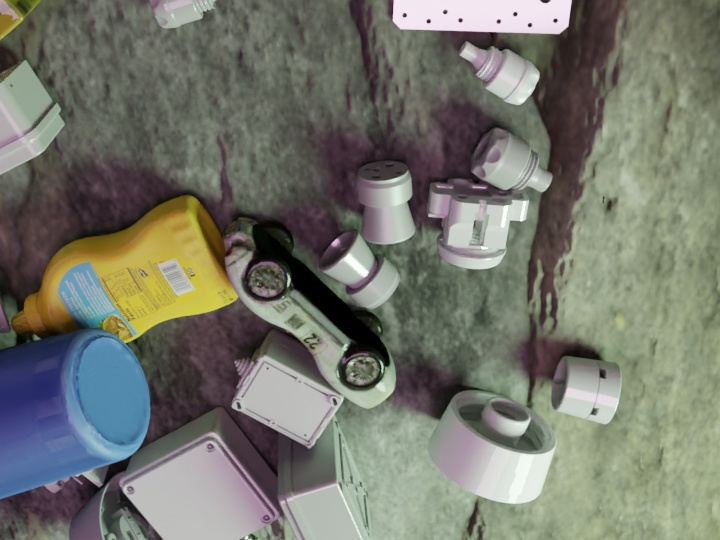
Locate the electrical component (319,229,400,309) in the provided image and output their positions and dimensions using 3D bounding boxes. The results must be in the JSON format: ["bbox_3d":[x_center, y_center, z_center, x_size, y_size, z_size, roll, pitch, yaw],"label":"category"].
[{"bbox_3d":[0.000,0.000,0.895,0.045,0.045,0.055,-40,113,19],"label":"electrical component"}]

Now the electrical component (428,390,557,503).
[{"bbox_3d":[0.120,0.147,0.947,0.108,0.108,0.060,16,112,-10],"label":"electrical component"}]

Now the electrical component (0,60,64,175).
[{"bbox_3d":[-0.290,-0.102,0.814,0.113,0.078,0.057,-24,114,12],"label":"electrical component"}]

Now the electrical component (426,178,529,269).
[{"bbox_3d":[0.092,-0.037,0.870,0.078,0.058,0.057,4,116,-4],"label":"electrical component"}]

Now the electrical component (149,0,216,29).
[{"bbox_3d":[-0.122,-0.200,0.787,0.061,0.035,0.035,-16,118,5],"label":"electrical component"}]

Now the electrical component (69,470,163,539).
[{"bbox_3d":[-0.219,0.245,1.000,0.064,0.099,0.099,-37,114,24],"label":"electrical component"}]

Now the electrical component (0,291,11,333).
[{"bbox_3d":[-0.333,0.031,0.895,0.081,0.063,0.042,-6,120,3],"label":"electrical component"}]

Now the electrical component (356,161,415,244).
[{"bbox_3d":[0.021,-0.055,0.865,0.045,0.045,0.055,-5,118,2],"label":"electrical component"}]

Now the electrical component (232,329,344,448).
[{"bbox_3d":[-0.065,0.098,0.943,0.096,0.061,0.061,29,114,-7],"label":"electrical component"}]

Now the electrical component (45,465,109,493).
[{"bbox_3d":[-0.271,0.167,0.985,0.064,0.042,0.081,-37,113,19],"label":"electrical component"}]

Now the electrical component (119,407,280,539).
[{"bbox_3d":[-0.145,0.199,0.993,0.109,0.056,0.108,-29,110,14],"label":"electrical component"}]

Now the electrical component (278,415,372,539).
[{"bbox_3d":[-0.030,0.203,0.972,0.056,0.108,0.108,-18,118,6],"label":"electrical component"}]

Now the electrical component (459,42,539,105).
[{"bbox_3d":[0.104,-0.153,0.818,0.061,0.035,0.035,29,115,-13],"label":"electrical component"}]

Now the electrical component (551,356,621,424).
[{"bbox_3d":[0.199,0.105,0.953,0.047,0.055,0.055,12,118,-3],"label":"electrical component"}]

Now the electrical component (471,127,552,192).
[{"bbox_3d":[0.122,-0.083,0.852,0.062,0.043,0.043,25,116,-16],"label":"electrical component"}]
